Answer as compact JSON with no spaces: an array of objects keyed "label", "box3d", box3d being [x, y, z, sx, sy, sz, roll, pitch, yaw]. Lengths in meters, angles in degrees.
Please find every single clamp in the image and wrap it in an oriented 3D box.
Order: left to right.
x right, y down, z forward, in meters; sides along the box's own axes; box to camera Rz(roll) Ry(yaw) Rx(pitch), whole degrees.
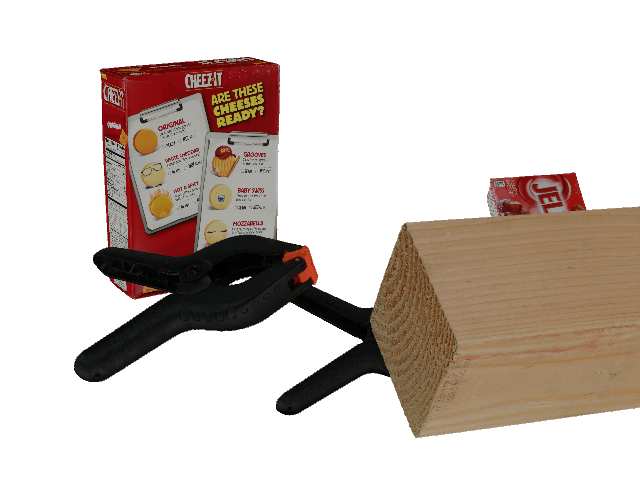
[{"label":"clamp","box3d":[-0.089,0.042,0.726,0.172,0.120,0.039,-9,-43,16]},{"label":"clamp","box3d":[0.050,0.105,1.039,0.210,0.164,0.036,4,-43,2]}]

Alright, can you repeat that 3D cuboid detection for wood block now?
[{"label":"wood block","box3d":[0.146,0.044,0.627,0.205,0.091,0.090,-4,-43,-19]}]

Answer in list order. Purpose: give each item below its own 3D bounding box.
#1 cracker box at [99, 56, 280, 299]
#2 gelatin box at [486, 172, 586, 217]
[{"label":"cracker box","box3d":[-0.125,-0.064,1.039,0.163,0.214,0.072,-11,21,-32]},{"label":"gelatin box","box3d":[0.179,-0.012,0.866,0.073,0.089,0.030,-4,-35,-3]}]
